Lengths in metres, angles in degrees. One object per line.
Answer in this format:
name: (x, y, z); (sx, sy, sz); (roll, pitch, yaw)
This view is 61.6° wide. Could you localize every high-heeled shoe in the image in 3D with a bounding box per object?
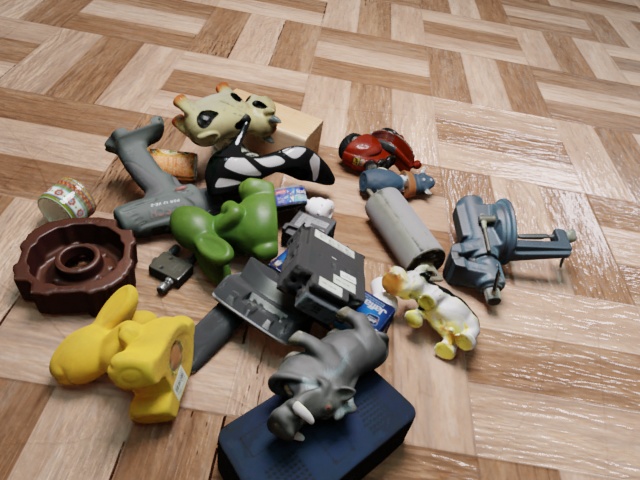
high-heeled shoe: (-0.081, -0.105, 0.956); (0.248, 0.145, 0.086); (25, -9, -32)

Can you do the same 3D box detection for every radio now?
radio: (-0.006, 0.242, 0.657); (0.229, 0.073, 0.131); (-25, 53, -35)

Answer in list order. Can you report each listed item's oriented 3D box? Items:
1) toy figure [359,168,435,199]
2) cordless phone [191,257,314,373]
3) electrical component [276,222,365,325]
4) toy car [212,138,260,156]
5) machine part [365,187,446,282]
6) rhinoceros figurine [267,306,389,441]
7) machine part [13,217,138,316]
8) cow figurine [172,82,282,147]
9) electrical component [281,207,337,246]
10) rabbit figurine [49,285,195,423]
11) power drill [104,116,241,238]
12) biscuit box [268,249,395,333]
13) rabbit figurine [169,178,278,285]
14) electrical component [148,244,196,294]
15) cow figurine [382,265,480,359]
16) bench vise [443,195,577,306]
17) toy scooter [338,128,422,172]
toy figure: (0.156, -0.115, 1.082); (0.154, 0.064, 0.058); (1, 5, -18)
cordless phone: (-0.110, 0.129, 0.763); (0.147, 0.088, 0.184); (31, 57, 18)
electrical component: (0.003, 0.052, 0.751); (0.115, 0.058, 0.134); (30, 33, -13)
toy car: (-0.167, -0.163, 1.050); (0.056, 0.073, 0.202); (-16, 49, -28)
machine part: (0.150, -0.015, 0.959); (0.079, 0.079, 0.243); (-11, 47, -23)
rhinoceros figurine: (0.006, 0.162, 0.646); (0.112, 0.073, 0.190); (44, 47, 18)
machine part: (-0.362, 0.037, 0.809); (0.179, 0.056, 0.179); (5, 42, -5)
cow figurine: (-0.159, -0.224, 0.991); (0.195, 0.085, 0.127); (-29, 70, -39)
electrical component: (-0.002, -0.003, 0.936); (0.119, 0.047, 0.075); (25, 45, 17)
rabbit figurine: (-0.257, 0.138, 0.685); (0.173, 0.121, 0.162); (-5, 49, 10)
power drill: (-0.263, -0.109, 0.941); (0.232, 0.086, 0.207); (-25, 83, -25)
biscuit box: (0.013, 0.090, 0.829); (0.203, 0.059, 0.063); (30, 45, 19)
rabbit figurine: (-0.156, -0.007, 0.869); (0.170, 0.121, 0.159); (-1, 55, -9)
electrical component: (-0.238, 0.046, 0.851); (0.063, 0.021, 0.094); (23, 45, 12)
cow figurine: (0.175, 0.094, 0.829); (0.167, 0.068, 0.098); (47, 39, 6)
bench vise: (0.336, 0.012, 0.941); (0.241, 0.128, 0.224); (0, 42, -3)
toy scooter: (0.136, -0.180, 1.138); (0.184, 0.075, 0.135); (-23, 54, -37)
